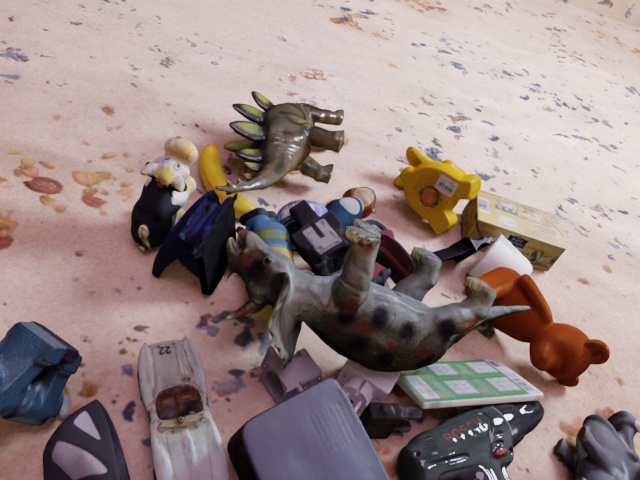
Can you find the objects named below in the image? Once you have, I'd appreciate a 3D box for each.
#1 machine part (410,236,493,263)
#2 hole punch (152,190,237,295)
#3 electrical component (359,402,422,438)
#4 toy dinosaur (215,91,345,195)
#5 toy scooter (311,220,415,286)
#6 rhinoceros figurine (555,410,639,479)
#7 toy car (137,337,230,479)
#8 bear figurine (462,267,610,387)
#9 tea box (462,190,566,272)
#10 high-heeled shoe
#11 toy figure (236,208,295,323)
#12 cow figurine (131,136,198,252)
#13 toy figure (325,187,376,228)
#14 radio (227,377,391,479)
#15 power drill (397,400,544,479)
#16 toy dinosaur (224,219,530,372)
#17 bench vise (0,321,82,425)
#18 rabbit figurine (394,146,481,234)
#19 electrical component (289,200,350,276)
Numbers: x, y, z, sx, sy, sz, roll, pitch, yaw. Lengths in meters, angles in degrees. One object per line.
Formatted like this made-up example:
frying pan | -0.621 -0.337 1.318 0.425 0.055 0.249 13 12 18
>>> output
machine part | 0.214 0.024 0.899 0.139 0.084 0.039 -14 84 -20
hole punch | -0.174 -0.003 0.748 0.092 0.115 0.142 18 42 9
electrical component | 0.072 0.217 0.650 0.094 0.063 0.021 6 46 -14
toy dinosaur | -0.062 -0.170 0.932 0.199 0.105 0.472 14 27 -4
toy scooter | 0.082 0.039 0.826 0.135 0.075 0.184 38 42 21
rhinoceros figurine | 0.365 0.290 0.681 0.112 0.073 0.190 31 44 13
toy car | -0.154 0.198 0.591 0.073 0.056 0.202 -5 48 -25
bear figurine | 0.299 0.137 0.783 0.132 0.120 0.196 -23 63 -32
tea box | 0.353 -0.019 0.989 0.170 0.068 0.098 20 44 -2
high-heeled shoe | -0.160 0.247 0.506 0.249 0.086 0.145 13 54 11
toy figure | -0.072 0.034 0.752 0.082 0.089 0.180 -2 58 -16
cow figurine | -0.221 -0.062 0.745 0.068 0.167 0.098 25 41 -3
toy figure | 0.057 -0.054 0.925 0.154 0.058 0.064 -38 106 -44
radio | 0.007 0.270 0.541 0.131 0.073 0.230 -16 64 -31
power drill | 0.219 0.290 0.623 0.232 0.086 0.207 -3 52 -24
toy dinosaur | 0.077 0.095 0.658 0.405 0.192 0.131 25 12 -18
bench vise | -0.341 0.177 0.484 0.129 0.223 0.240 28 73 14
rabbit figurine | 0.220 -0.101 1.013 0.163 0.121 0.173 29 29 22
electrical component | -0.002 -0.002 0.766 0.075 0.047 0.119 -35 51 -11
